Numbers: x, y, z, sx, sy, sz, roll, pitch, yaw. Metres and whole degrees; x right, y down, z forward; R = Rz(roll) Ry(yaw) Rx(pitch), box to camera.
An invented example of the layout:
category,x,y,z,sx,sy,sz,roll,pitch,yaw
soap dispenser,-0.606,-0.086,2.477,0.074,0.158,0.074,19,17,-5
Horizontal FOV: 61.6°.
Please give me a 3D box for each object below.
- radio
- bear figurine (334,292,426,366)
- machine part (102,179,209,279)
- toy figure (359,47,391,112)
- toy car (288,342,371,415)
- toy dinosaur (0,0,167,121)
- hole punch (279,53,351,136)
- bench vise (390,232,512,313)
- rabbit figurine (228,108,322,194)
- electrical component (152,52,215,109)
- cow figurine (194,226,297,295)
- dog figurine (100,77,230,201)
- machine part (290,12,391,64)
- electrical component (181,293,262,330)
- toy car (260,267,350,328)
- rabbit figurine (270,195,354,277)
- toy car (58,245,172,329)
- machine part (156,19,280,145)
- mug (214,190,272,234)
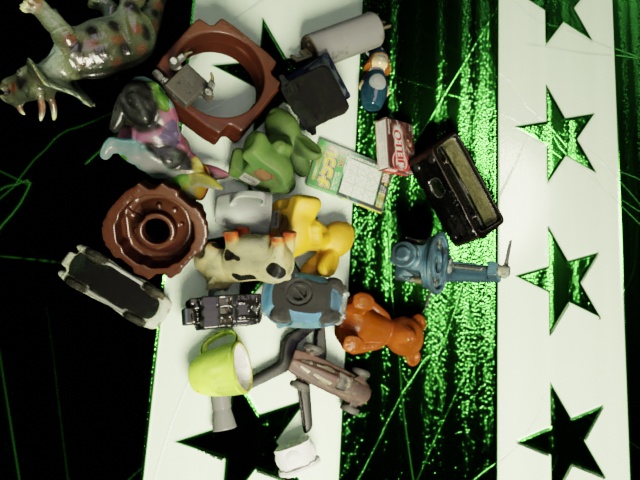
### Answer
category,x,y,z,sx,sy,sz,roll,pitch,yaw
radio,0.293,-0.107,1.158,0.131,0.073,0.229,-31,91,-44
bear figurine,0.130,0.181,1.055,0.196,0.132,0.120,18,80,-9
machine part,-0.288,-0.021,0.951,0.179,0.056,0.179,-2,108,-6
toy figure,0.125,-0.357,1.172,0.064,0.058,0.154,20,73,-36
toy car,0.024,0.263,1.017,0.202,0.053,0.089,36,68,-33
toy dinosaur,-0.387,-0.361,0.979,0.405,0.131,0.192,-34,105,-24
hole punch,-0.006,-0.302,1.092,0.142,0.116,0.092,56,29,-31
bench vise,0.250,0.057,1.049,0.223,0.241,0.129,44,56,-52
rabbit figurine,-0.076,-0.185,1.051,0.159,0.121,0.170,24,60,-14
electrical component,-0.236,-0.284,0.957,0.102,0.045,0.078,48,69,-6
cow figurine,-0.139,0.041,0.975,0.195,0.085,0.127,3,99,20
dog figurine,-0.262,-0.167,0.969,0.219,0.108,0.191,23,113,-11
machine part,0.049,-0.423,1.143,0.243,0.079,0.079,-27,91,-20
electrical component,-0.180,0.130,0.966,0.134,0.115,0.058,-2,78,-18
toy car,-0.028,0.117,1.012,0.162,0.102,0.109,7,66,3
rabbit figurine,-0.002,-0.003,1.048,0.173,0.122,0.162,9,71,-36
toy car,-0.359,0.084,0.947,0.202,0.056,0.073,33,79,-9
machine part,-0.199,-0.303,1.042,0.201,0.087,0.201,36,72,-8
mug,-0.145,-0.057,1.014,0.107,0.109,0.081,2,68,-8
